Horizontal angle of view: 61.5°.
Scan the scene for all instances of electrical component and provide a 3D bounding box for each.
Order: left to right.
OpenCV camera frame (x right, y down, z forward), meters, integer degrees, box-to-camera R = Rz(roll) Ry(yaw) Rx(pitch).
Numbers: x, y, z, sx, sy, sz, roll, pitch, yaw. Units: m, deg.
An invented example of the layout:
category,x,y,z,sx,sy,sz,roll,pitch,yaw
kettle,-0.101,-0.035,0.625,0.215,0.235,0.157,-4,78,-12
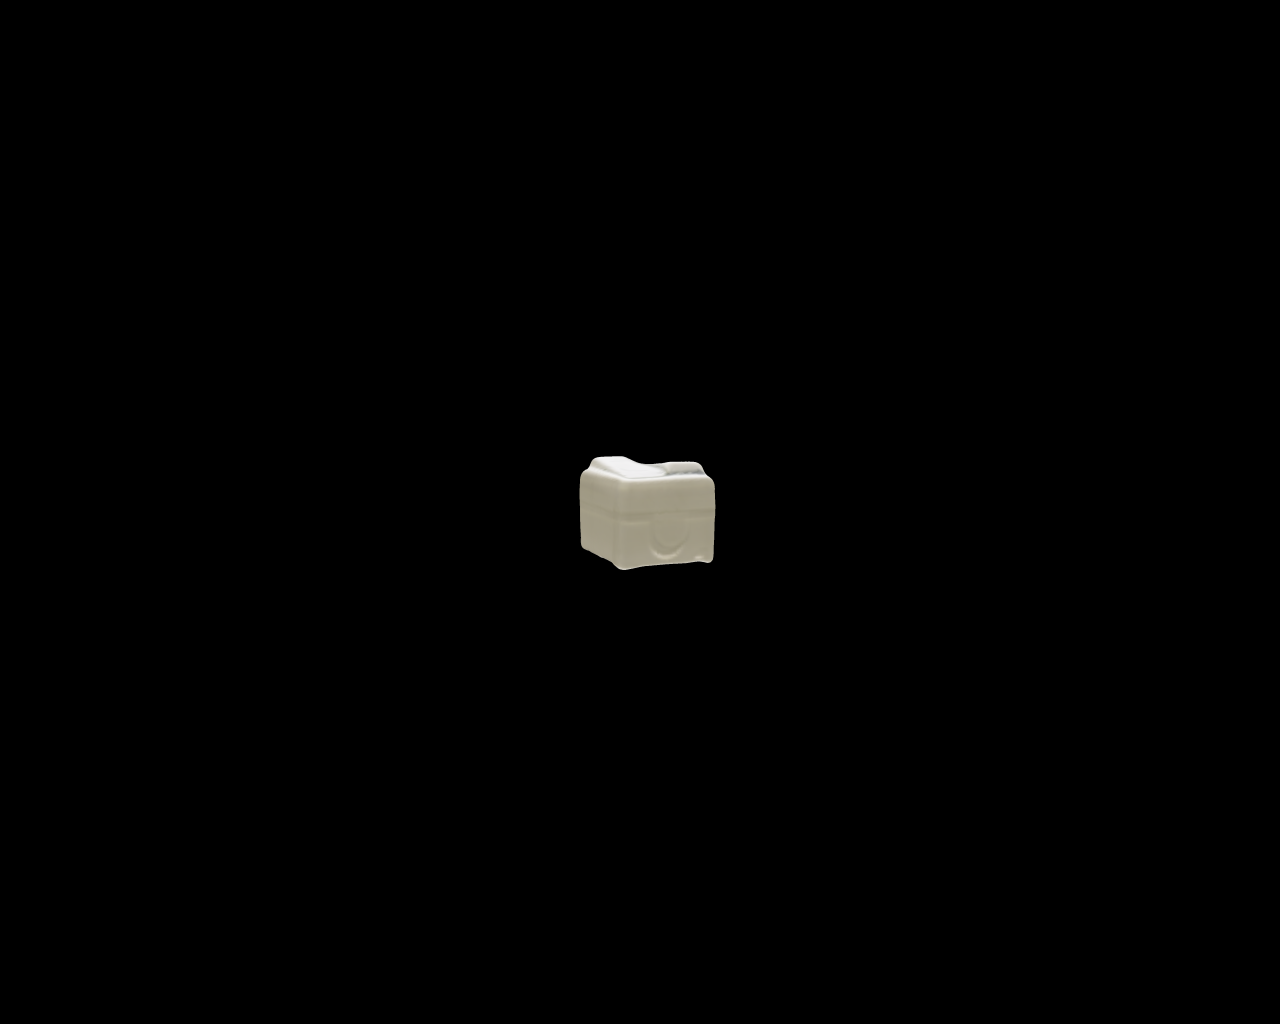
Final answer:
category,x,y,z,sx,sy,sz,roll,pitch,yaw
electrical component,0.001,-0.003,0.650,0.062,0.061,0.096,-3,8,-19
